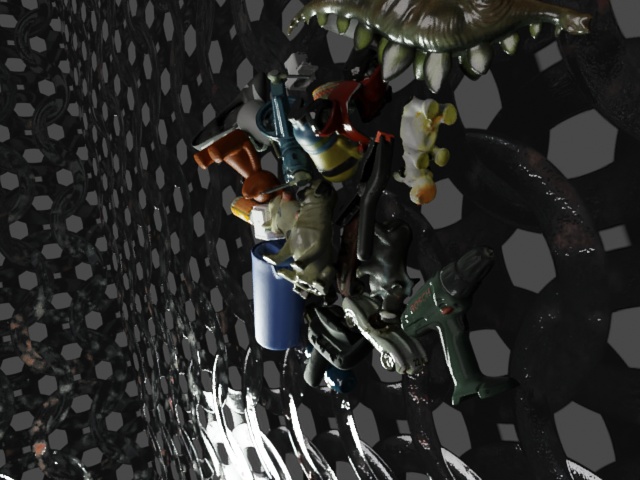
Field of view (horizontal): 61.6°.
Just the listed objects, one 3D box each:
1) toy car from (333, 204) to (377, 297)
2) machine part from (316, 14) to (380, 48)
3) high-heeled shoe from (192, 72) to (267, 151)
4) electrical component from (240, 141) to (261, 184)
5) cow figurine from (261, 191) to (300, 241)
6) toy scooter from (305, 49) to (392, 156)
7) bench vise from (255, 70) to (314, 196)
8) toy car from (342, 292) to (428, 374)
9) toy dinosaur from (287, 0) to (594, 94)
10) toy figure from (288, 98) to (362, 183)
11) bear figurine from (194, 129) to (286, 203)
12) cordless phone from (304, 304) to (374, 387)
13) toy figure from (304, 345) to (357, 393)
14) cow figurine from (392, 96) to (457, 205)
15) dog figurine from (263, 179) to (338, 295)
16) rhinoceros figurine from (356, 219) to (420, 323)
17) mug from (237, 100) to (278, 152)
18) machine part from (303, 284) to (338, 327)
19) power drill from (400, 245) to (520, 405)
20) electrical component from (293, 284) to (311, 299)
[{"bbox_3d":[0.059,0.024,1.067,0.089,0.053,0.202,38,126,41],"label":"toy car"},{"bbox_3d":[0.068,-0.387,0.930,0.243,0.079,0.079,41,130,44],"label":"machine part"},{"bbox_3d":[-0.224,-0.309,1.306,0.086,0.145,0.248,60,142,26],"label":"high-heeled shoe"},{"bbox_3d":[-0.186,-0.205,1.342,0.048,0.075,0.119,37,129,44],"label":"electrical component"},{"bbox_3d":[-0.063,-0.041,1.190,0.195,0.085,0.127,50,126,52],"label":"cow figurine"},{"bbox_3d":[0.067,-0.226,0.925,0.135,0.184,0.075,47,167,-31],"label":"toy scooter"},{"bbox_3d":[-0.070,-0.228,1.088,0.240,0.129,0.224,80,-174,-57],"label":"bench vise"},{"bbox_3d":[0.117,0.170,0.996,0.202,0.073,0.056,44,132,40],"label":"toy car"},{"bbox_3d":[0.141,-0.324,0.769,0.472,0.105,0.198,25,123,31],"label":"toy dinosaur"},{"bbox_3d":[0.006,-0.180,0.995,0.089,0.180,0.082,-38,44,14],"label":"toy figure"},{"bbox_3d":[-0.179,-0.153,1.255,0.120,0.132,0.195,-3,121,53],"label":"bear figurine"},{"bbox_3d":[0.024,0.238,1.098,0.147,0.088,0.184,35,111,47],"label":"cordless phone"},{"bbox_3d":[0.020,0.277,1.176,0.155,0.064,0.057,33,162,52],"label":"toy figure"},{"bbox_3d":[0.156,-0.145,0.870,0.098,0.068,0.167,33,120,54],"label":"cow figurine"},{"bbox_3d":[0.000,-0.003,1.059,0.121,0.190,0.172,18,158,29],"label":"dog figurine"},{"bbox_3d":[0.129,0.053,0.962,0.112,0.073,0.190,15,109,42],"label":"rhinoceros figurine"},{"bbox_3d":[-0.135,-0.255,1.251,0.107,0.081,0.109,42,127,33],"label":"mug"},{"bbox_3d":[0.002,0.155,1.192,0.084,0.039,0.138,64,145,36],"label":"machine part"},{"bbox_3d":[0.224,0.142,0.834,0.232,0.086,0.207,-45,65,51],"label":"power drill"},{"bbox_3d":[-0.017,0.072,1.138,0.045,0.078,0.102,26,103,15],"label":"electrical component"}]
